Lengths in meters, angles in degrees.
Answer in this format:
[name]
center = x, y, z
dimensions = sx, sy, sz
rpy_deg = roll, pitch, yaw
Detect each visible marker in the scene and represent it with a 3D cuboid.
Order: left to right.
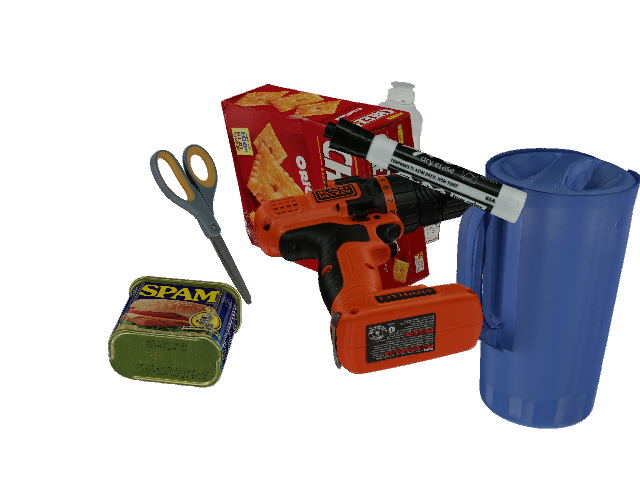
[marker]
center = 0.058, -0.041, 0.611
dimensions = 0.121, 0.020, 0.020
rpy_deg = 23, 2, 5

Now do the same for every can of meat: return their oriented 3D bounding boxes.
[can of meat]
center = -0.125, 0.078, 0.917
dimensions = 0.102, 0.057, 0.084
rpy_deg = 5, 29, 4

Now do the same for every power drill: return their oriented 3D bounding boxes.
[power drill]
center = 0.055, 0.014, 0.811
dimensions = 0.184, 0.057, 0.188
rpy_deg = -13, 35, -9

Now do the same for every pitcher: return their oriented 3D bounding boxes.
[pitcher]
center = 0.199, 0.046, 0.969
dimensions = 0.149, 0.243, 0.145
rpy_deg = 6, 22, 10

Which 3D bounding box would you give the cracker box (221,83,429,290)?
[cracker box]
center = 0.000, -0.053, 1.028
dimensions = 0.072, 0.164, 0.214
rpy_deg = -25, 28, -31

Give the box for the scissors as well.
[scissors]
center = -0.121, -0.029, 1.242
dimensions = 0.016, 0.201, 0.096
rpy_deg = -26, 18, 42

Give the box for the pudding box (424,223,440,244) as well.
[pudding box]
center = 0.104, -0.018, 1.548
dimensions = 0.113, 0.039, 0.090
rpy_deg = -21, 35, -31

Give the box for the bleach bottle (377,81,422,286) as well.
[bleach bottle]
center = 0.082, -0.057, 1.243
dimensions = 0.068, 0.251, 0.103
rpy_deg = -2, 22, -22
